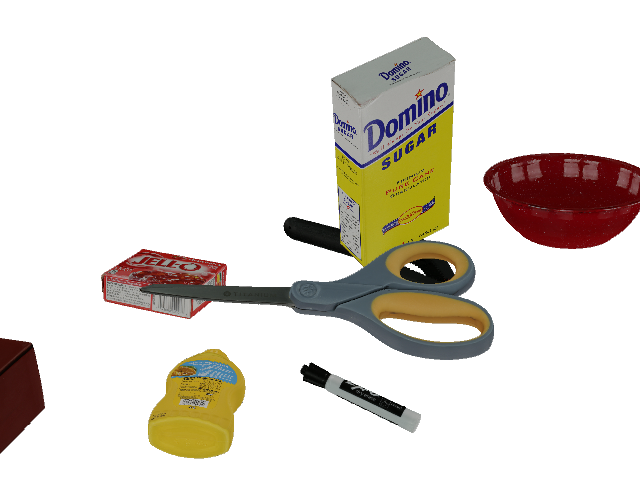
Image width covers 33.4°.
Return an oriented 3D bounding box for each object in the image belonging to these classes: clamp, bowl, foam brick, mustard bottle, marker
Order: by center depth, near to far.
[{"bbox_3d":[-0.223,0.104,0.685,0.053,0.051,0.078,6,29,22],"label":"foam brick"},{"bbox_3d":[0.036,0.145,0.997,0.121,0.020,0.020,24,7,15],"label":"marker"},{"bbox_3d":[0.238,-0.035,1.031,0.162,0.055,0.162,-2,23,1],"label":"bowl"},{"bbox_3d":[0.070,0.011,1.242,0.164,0.036,0.210,-20,51,-38],"label":"clamp"},{"bbox_3d":[-0.141,0.185,1.287,0.096,0.058,0.191,4,24,4],"label":"mustard bottle"}]

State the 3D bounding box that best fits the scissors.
[{"bbox_3d":[0.005,0.022,0.628,0.202,0.016,0.096,13,43,12],"label":"scissors"}]

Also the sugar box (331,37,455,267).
[{"bbox_3d":[0.060,-0.067,0.862,0.093,0.176,0.048,-28,51,-21],"label":"sugar box"}]

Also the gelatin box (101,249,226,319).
[{"bbox_3d":[-0.139,0.037,0.952,0.089,0.030,0.073,10,21,18],"label":"gelatin box"}]
